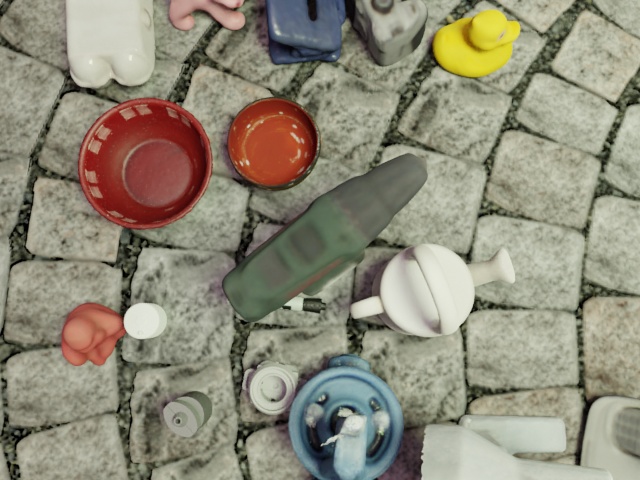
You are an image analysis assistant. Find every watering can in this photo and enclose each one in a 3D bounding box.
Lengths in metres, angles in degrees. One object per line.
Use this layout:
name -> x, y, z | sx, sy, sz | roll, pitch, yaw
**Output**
watering can -> 0.120, 0.050, 0.617 | 0.173, 0.194, 0.101 | -38, 84, -4

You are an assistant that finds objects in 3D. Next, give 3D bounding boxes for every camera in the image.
camera -> 0.102, -0.318, 0.711 | 0.137, 0.101, 0.143 | -27, 83, -3

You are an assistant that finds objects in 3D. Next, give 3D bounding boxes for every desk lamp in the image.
desk lamp -> 0.188, 0.241, 0.583 | 0.203, 0.213, 0.118 | 0, 83, 0

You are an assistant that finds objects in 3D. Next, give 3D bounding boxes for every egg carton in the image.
egg carton -> -0.261, -0.264, 0.720 | 0.107, 0.069, 0.150 | -6, 83, -1

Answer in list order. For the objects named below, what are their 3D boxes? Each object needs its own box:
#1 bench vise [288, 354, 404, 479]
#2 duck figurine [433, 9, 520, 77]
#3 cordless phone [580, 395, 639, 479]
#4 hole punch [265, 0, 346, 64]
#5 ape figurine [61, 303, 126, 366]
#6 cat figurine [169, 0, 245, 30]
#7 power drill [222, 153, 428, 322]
bench vise -> 0.035, 0.227, 0.582 | 0.121, 0.220, 0.207 | -12, 83, -1
duck figurine -> 0.196, -0.253, 0.711 | 0.104, 0.086, 0.077 | 1, 83, 0
cordless phone -> 0.353, 0.247, 0.597 | 0.094, 0.185, 0.148 | 9, 83, 1
hole punch -> -0.018, -0.285, 0.712 | 0.101, 0.091, 0.109 | -4, 83, 0
ape figurine -> -0.267, 0.108, 0.661 | 0.078, 0.092, 0.076 | -19, 83, -2
cat figurine -> -0.133, -0.315, 0.702 | 0.128, 0.118, 0.067 | -3, 83, 0
power drill -> 0.006, 0.002, 0.616 | 0.230, 0.208, 0.075 | -37, 84, -4
